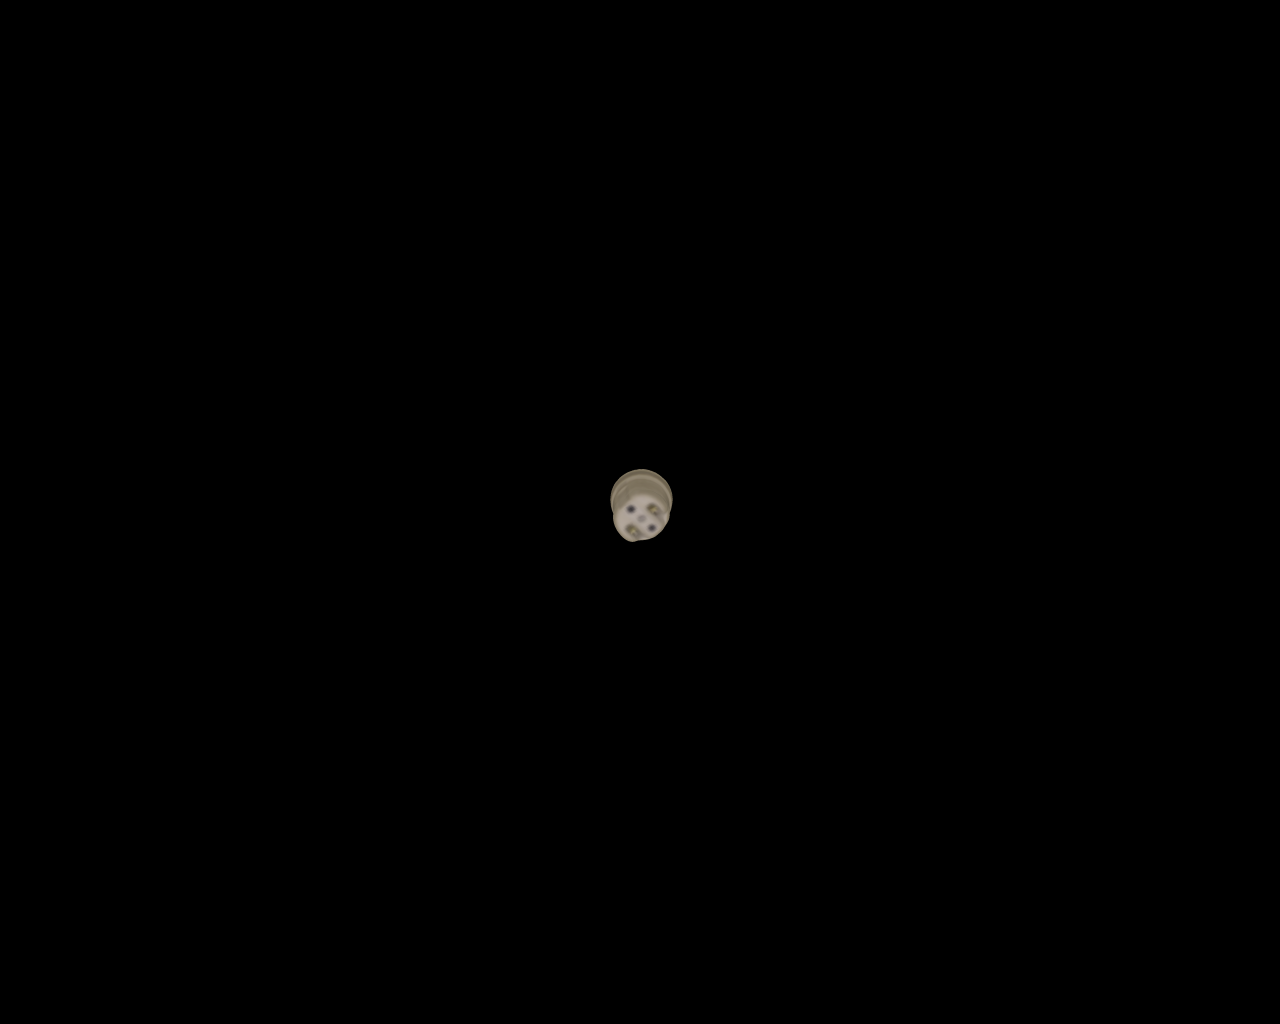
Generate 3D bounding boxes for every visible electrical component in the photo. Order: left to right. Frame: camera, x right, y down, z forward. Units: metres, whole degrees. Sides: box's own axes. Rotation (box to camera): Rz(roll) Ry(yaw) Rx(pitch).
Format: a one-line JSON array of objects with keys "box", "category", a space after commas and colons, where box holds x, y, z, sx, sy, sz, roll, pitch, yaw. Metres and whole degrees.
[{"box": [0.001, -0.003, 0.650, 0.040, 0.040, 0.046, 0, 16, 0], "category": "electrical component"}]
